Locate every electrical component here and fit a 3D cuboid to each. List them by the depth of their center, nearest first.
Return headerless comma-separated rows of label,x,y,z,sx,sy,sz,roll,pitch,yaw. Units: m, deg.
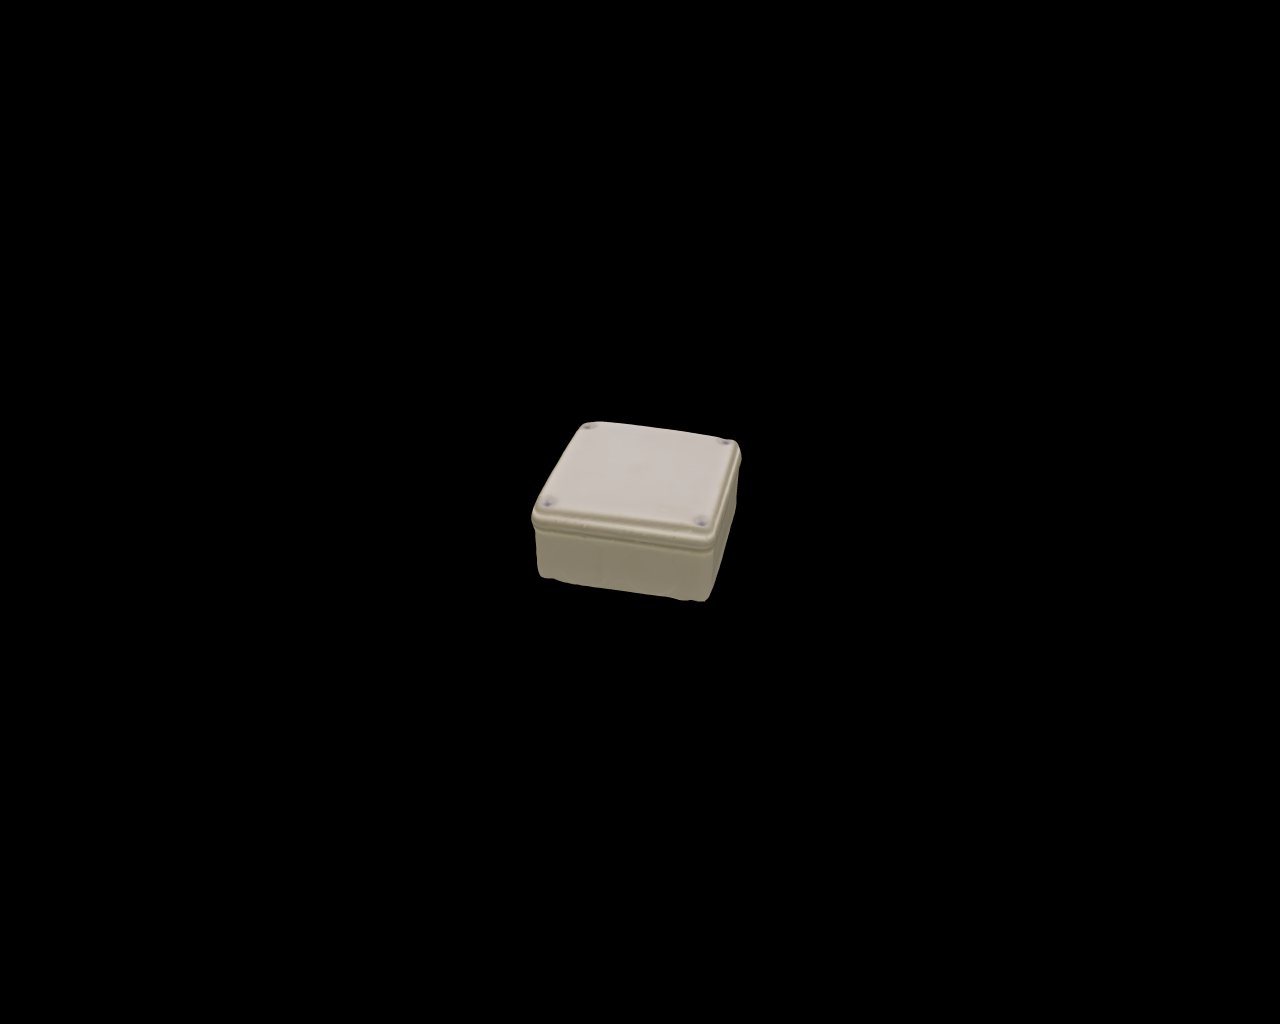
electrical component,0.001,-0.003,0.650,0.109,0.056,0.109,8,36,11
